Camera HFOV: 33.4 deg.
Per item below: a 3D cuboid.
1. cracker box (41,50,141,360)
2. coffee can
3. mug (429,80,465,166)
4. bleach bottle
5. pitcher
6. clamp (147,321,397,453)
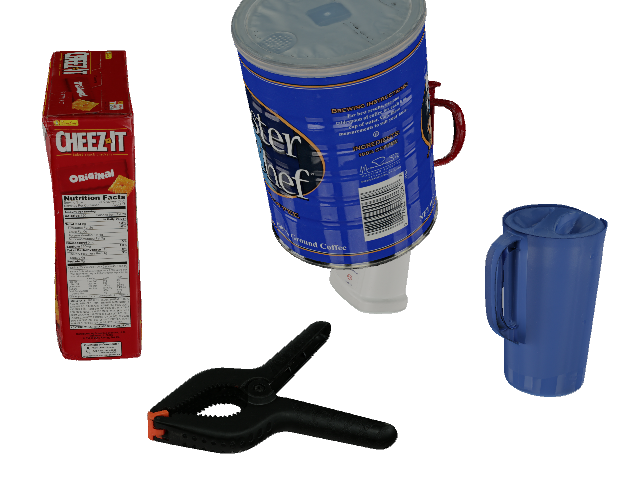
[{"bbox_3d":[-0.189,-0.032,0.887,0.072,0.214,0.164,-3,27,-11],"label":"cracker box"},{"bbox_3d":[0.012,-0.069,0.602,0.103,0.140,0.103,-5,42,5],"label":"coffee can"},{"bbox_3d":[0.065,-0.091,0.893,0.117,0.081,0.093,5,13,24],"label":"mug"},{"bbox_3d":[0.069,-0.054,1.153,0.068,0.251,0.103,-1,22,-27],"label":"bleach bottle"},{"bbox_3d":[0.295,0.082,1.416,0.149,0.243,0.145,4,21,12],"label":"pitcher"},{"bbox_3d":[-0.046,0.148,0.943,0.209,0.036,0.165,-14,38,-25],"label":"clamp"}]
